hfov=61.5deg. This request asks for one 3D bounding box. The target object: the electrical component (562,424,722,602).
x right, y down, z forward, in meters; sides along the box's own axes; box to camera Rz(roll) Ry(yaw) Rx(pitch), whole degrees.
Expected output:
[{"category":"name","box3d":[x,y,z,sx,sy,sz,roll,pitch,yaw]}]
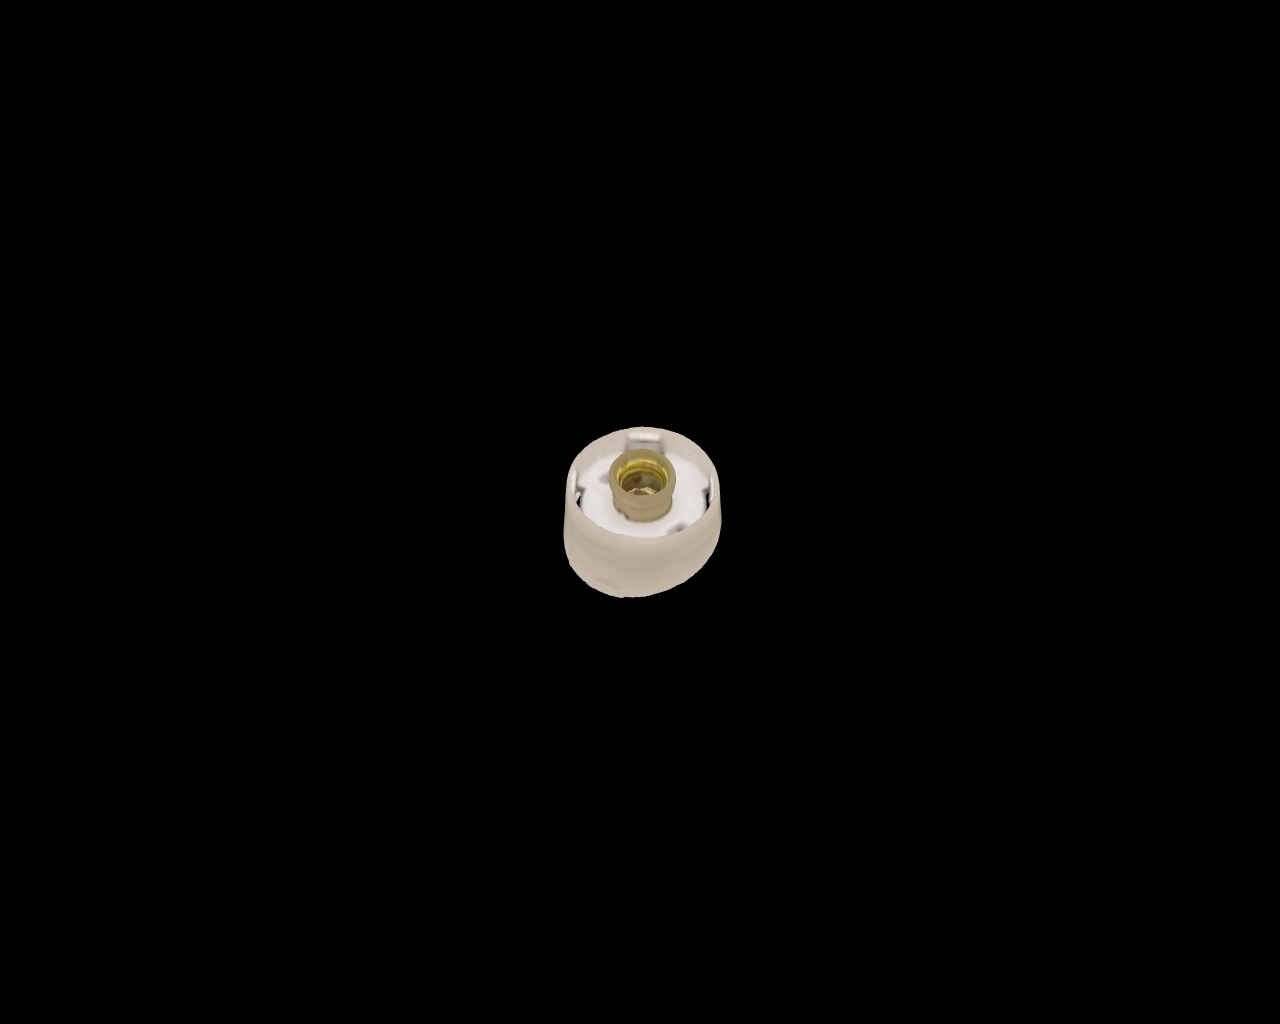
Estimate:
[{"category":"electrical component","box3d":[0.001,-0.003,0.650,0.099,0.099,0.064,0,-40,0]}]
